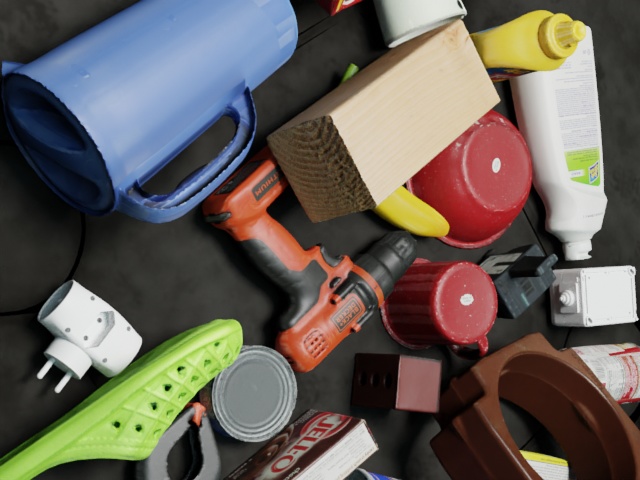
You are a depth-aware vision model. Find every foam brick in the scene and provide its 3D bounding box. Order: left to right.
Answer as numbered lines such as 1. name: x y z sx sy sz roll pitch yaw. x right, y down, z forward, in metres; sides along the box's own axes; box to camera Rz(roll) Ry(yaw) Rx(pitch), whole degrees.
1. foam brick: 0.073 0.136 1.021 0.051 0.078 0.053 10 80 -30

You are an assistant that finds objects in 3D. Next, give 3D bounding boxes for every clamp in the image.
1. clamp: -0.121 0.229 0.918 0.120 0.039 0.171 33 71 -28

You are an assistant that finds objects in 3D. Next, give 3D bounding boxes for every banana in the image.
1. banana: 0.057 -0.071 1.041 0.069 0.037 0.197 -33 107 -7

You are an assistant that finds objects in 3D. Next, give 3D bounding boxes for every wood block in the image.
1. wood block: 0.061 -0.110 0.971 0.205 0.090 0.091 -41 108 -38

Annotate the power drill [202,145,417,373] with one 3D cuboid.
1. power drill: -0.007 0.001 0.992 0.184 0.057 0.187 -44 108 -28

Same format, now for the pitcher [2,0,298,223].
1. pitcher: -0.125 -0.130 0.886 0.242 0.145 0.149 -42 123 -30

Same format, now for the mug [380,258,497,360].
1. mug: 0.126 0.072 1.054 0.093 0.082 0.117 -40 107 -27

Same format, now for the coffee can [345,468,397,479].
1. coffee can: 0.078 0.278 0.999 0.140 0.103 0.103 20 77 -29

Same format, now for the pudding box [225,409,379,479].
1. pudding box: -0.016 0.200 0.954 0.113 0.090 0.039 -38 107 -27

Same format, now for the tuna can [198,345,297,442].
1. tuna can: -0.066 0.137 0.961 0.086 0.034 0.086 2 86 -31

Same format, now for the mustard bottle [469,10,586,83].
1. mustard bottle: 0.183 -0.184 1.041 0.096 0.192 0.058 -7 90 -32

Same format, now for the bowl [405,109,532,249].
1. bowl: 0.167 -0.073 1.105 0.161 0.055 0.162 3 85 -31

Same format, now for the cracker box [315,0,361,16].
1. cracker box: 0.042 -0.317 0.995 0.213 0.072 0.164 -33 69 -28

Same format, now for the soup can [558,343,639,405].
1. soup can: 0.304 0.149 1.167 0.102 0.069 0.068 -1 87 -31

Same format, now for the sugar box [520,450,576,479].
1. sugar box: 0.217 0.313 1.117 0.093 0.048 0.176 16 82 -27

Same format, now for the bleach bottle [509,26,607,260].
1. bleach bottle: 0.260 -0.102 1.161 0.102 0.068 0.251 -10 94 -31
